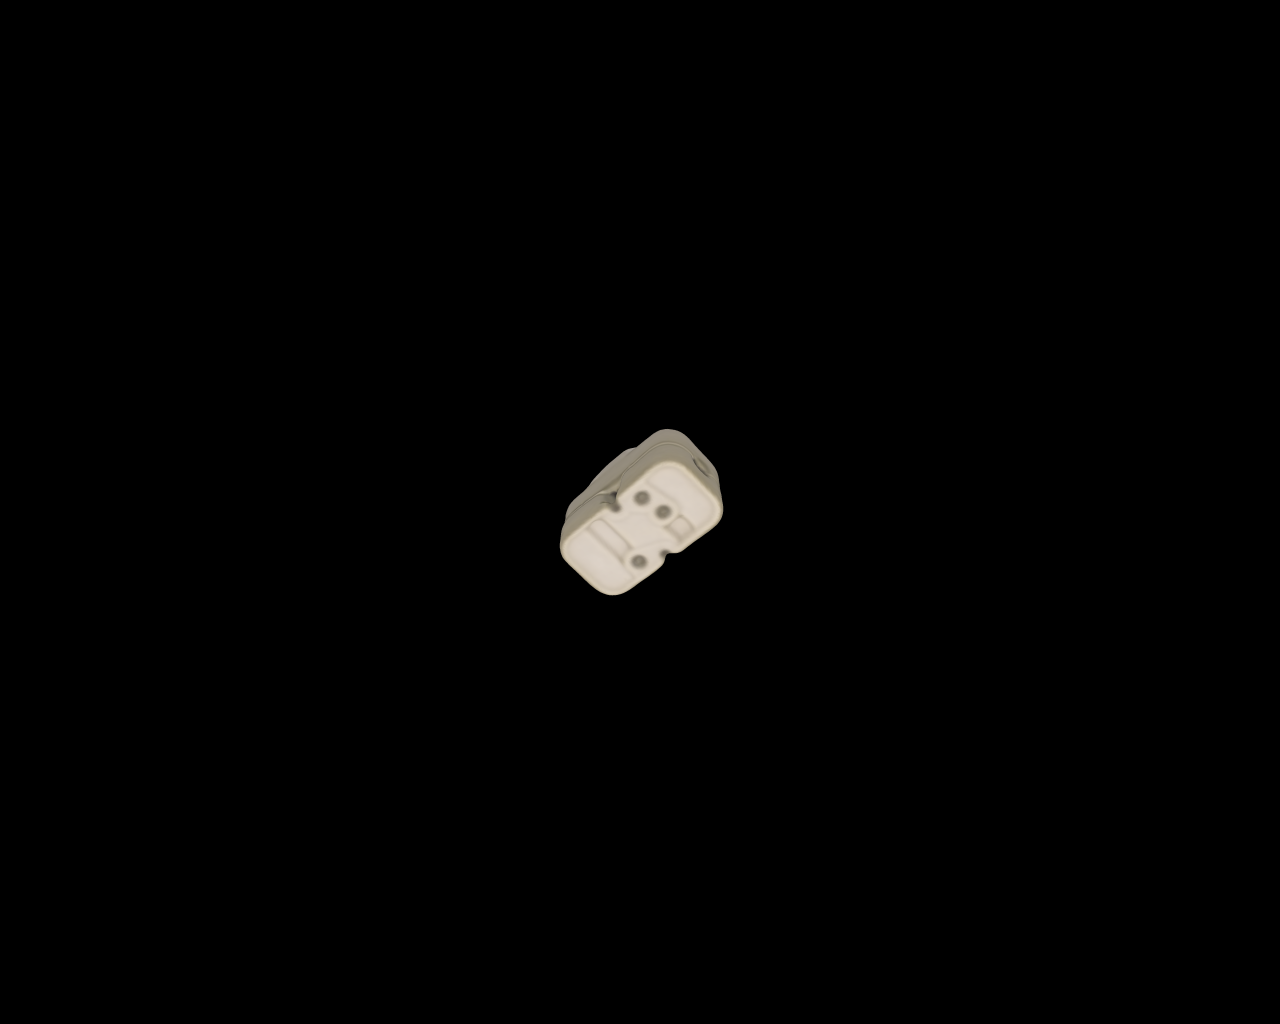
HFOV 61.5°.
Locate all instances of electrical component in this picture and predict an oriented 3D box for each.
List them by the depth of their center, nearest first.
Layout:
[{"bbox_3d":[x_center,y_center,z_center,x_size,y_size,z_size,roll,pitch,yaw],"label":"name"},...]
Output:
[{"bbox_3d":[0.001,-0.003,0.650,0.095,0.053,0.059,-38,22,18],"label":"electrical component"}]
